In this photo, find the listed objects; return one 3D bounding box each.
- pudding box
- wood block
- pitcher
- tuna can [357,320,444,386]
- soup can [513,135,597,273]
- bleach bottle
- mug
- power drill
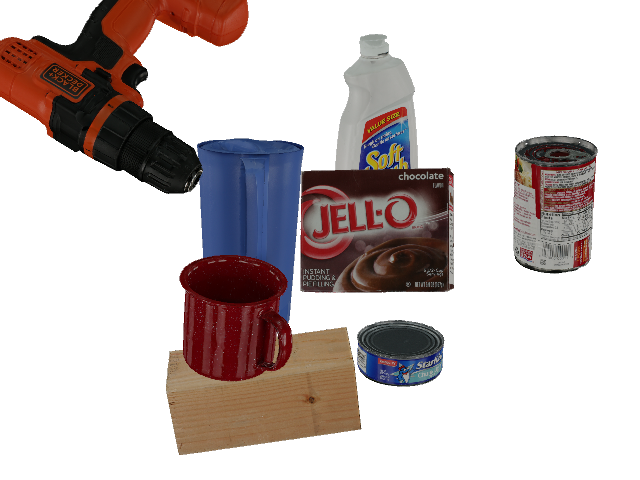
[{"bbox_3d":[0.042,-0.007,0.786,0.113,0.090,0.039,-1,-3,12],"label":"pudding box"},{"bbox_3d":[-0.064,0.170,1.209,0.206,0.091,0.090,-7,23,-1],"label":"wood block"},{"bbox_3d":[-0.089,-0.005,1.346,0.145,0.243,0.148,11,16,35],"label":"pitcher"},{"bbox_3d":[0.079,0.111,1.055,0.086,0.034,0.086,0,20,0],"label":"tuna can"},{"bbox_3d":[0.201,-0.031,0.916,0.068,0.102,0.068,-3,24,1],"label":"soup can"},{"bbox_3d":[0.057,-0.100,1.181,0.102,0.251,0.068,-10,24,-13],"label":"bleach bottle"},{"bbox_3d":[-0.069,0.073,0.927,0.117,0.081,0.093,25,31,34],"label":"mug"},{"bbox_3d":[-0.134,-0.136,0.824,0.184,0.187,0.057,32,-35,6],"label":"power drill"}]
